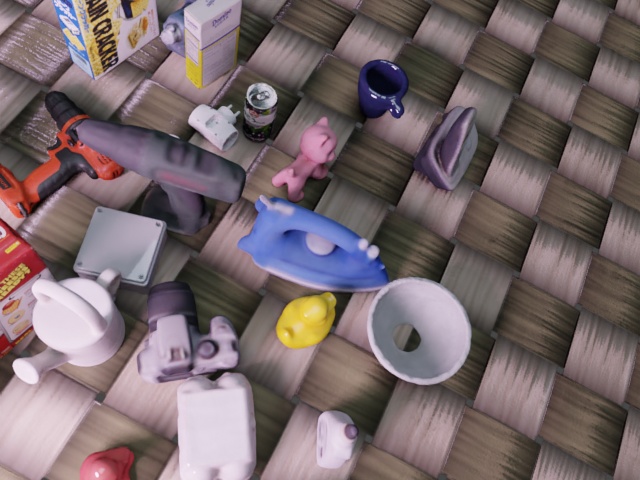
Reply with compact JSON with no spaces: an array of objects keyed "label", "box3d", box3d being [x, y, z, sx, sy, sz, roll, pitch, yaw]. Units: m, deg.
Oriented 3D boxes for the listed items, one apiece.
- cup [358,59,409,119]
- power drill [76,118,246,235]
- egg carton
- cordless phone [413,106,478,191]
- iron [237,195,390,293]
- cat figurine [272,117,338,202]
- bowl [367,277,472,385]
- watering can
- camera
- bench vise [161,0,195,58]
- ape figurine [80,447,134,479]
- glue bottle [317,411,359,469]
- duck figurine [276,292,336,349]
[{"label":"cup","box3d":[0.113,-0.257,1.051,0.092,0.095,0.117,-21,73,-19]},{"label":"power drill","box3d":[-0.227,-0.087,0.850,0.230,0.208,0.075,12,66,-6]},{"label":"egg carton","box3d":[-0.143,0.263,0.797,0.107,0.069,0.150,-4,69,-13]},{"label":"cordless phone","box3d":[0.246,-0.186,0.998,0.094,0.185,0.148,29,65,2]},{"label":"iron","box3d":[0.008,0.003,0.896,0.258,0.141,0.119,20,65,-2]},{"label":"cat figurine","box3d":[-0.018,-0.142,0.964,0.067,0.117,0.128,39,66,7]},{"label":"bowl","box3d":[0.147,0.148,0.900,0.167,0.074,0.167,4,67,-10]},{"label":"watering can","box3d":[-0.325,0.108,0.757,0.101,0.194,0.173,11,66,-6]},{"label":"camera","box3d":[-0.193,0.127,0.827,0.143,0.100,0.137,-8,69,-14]},{"label":"bench vise","box3d":[-0.198,-0.429,0.991,0.121,0.219,0.207,11,66,-6]},{"label":"ape figurine","box3d":[-0.276,0.304,0.741,0.076,0.092,0.078,37,66,5]},{"label":"glue bottle","box3d":[0.027,0.266,0.773,0.037,0.173,0.078,7,66,-8]},{"label":"duck figurine","box3d":[-0.017,0.117,0.874,0.105,0.086,0.077,-35,78,-22]}]
